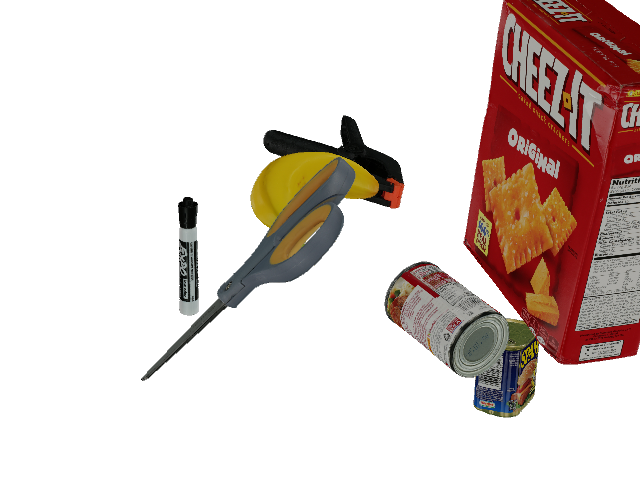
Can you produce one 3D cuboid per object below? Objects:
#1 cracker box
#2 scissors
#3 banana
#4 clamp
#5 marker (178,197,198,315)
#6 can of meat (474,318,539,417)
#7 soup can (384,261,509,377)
[{"bbox_3d":[0.171,-0.047,0.740,0.072,0.214,0.164,-7,35,-16],"label":"cracker box"},{"bbox_3d":[-0.046,0.032,0.654,0.016,0.202,0.096,38,9,-18],"label":"scissors"},{"bbox_3d":[-0.009,-0.040,0.854,0.037,0.069,0.197,-34,2,28],"label":"banana"},{"bbox_3d":[0.020,-0.084,1.132,0.120,0.039,0.172,-15,35,-24],"label":"clamp"},{"bbox_3d":[-0.128,0.015,1.036,0.020,0.121,0.020,2,24,-1],"label":"marker"},{"bbox_3d":[0.209,0.142,1.194,0.058,0.084,0.101,8,14,26],"label":"can of meat"},{"bbox_3d":[0.115,0.071,0.976,0.068,0.068,0.102,0,25,-35],"label":"soup can"}]
